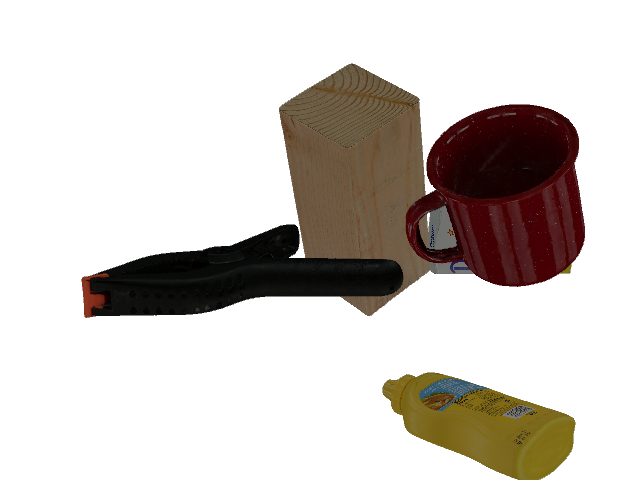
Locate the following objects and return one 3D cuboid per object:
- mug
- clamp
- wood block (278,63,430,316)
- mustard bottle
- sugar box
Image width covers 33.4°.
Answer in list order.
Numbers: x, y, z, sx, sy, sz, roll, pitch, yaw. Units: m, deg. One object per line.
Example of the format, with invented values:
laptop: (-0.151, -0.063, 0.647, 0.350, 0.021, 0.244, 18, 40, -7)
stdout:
mug: (0.110, -0.020, 0.671, 0.117, 0.081, 0.093, -24, 40, -2)
clamp: (-0.059, 0.025, 0.743, 0.209, 0.036, 0.165, -11, 14, -34)
wood block: (0.036, -0.044, 0.982, 0.090, 0.206, 0.091, -35, 49, -25)
mustard bottle: (0.137, 0.168, 1.018, 0.192, 0.058, 0.096, 16, 22, 41)
sugar box: (0.220, -0.007, 1.297, 0.176, 0.093, 0.048, -2, 23, -10)
